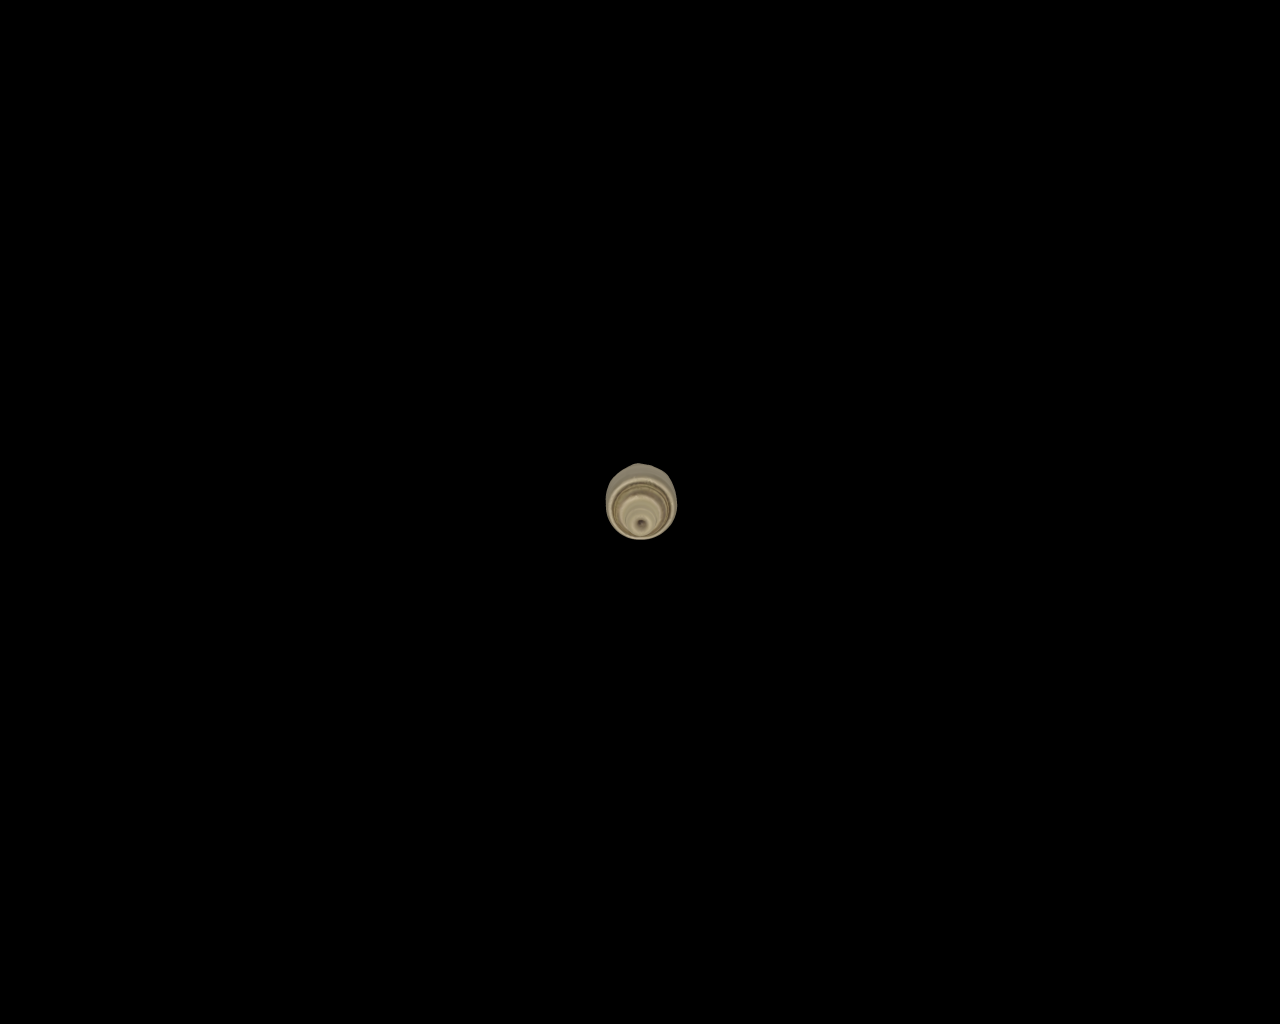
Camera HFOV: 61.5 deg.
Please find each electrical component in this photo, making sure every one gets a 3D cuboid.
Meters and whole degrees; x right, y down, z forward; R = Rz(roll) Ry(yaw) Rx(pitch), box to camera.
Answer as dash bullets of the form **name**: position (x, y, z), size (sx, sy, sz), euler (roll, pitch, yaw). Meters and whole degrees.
- **electrical component**: position (0.001, -0.003, 0.650), size (0.043, 0.043, 0.062), euler (0, 20, 0)
